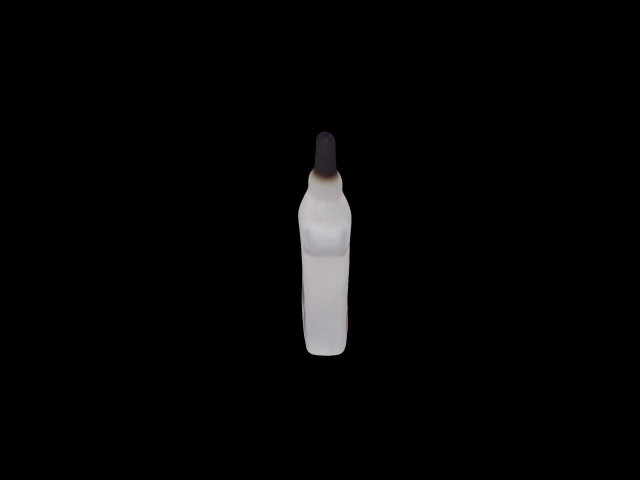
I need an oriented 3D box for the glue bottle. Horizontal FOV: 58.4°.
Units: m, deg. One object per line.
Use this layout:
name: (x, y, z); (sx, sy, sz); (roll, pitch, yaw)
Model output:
glue bottle: (0.004, 0.001, 0.400); (0.037, 0.173, 0.078); (-2, 43, -2)
